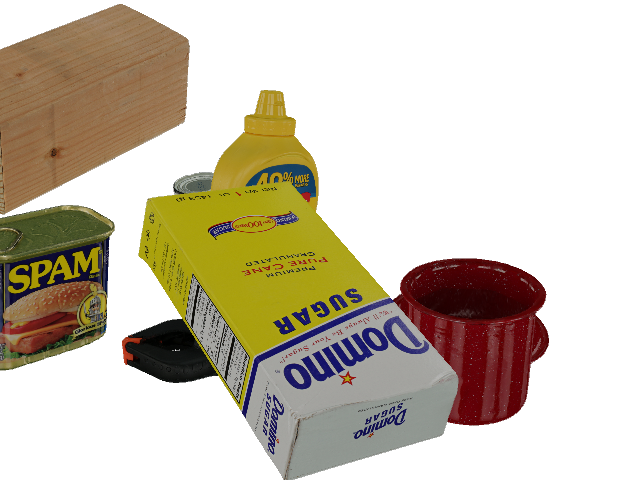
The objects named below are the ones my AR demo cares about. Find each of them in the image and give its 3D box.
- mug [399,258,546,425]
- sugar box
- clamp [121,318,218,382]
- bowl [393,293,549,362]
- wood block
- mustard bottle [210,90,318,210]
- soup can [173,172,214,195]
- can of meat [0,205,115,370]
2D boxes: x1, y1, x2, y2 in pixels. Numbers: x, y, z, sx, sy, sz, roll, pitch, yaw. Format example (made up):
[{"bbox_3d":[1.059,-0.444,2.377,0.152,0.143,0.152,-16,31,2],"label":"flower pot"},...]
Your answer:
[{"bbox_3d":[0.098,0.062,0.712,0.093,0.081,0.117,2,24,3],"label":"mug"},{"bbox_3d":[-0.017,0.036,0.545,0.093,0.048,0.176,-10,38,-31],"label":"sugar box"},{"bbox_3d":[-0.101,0.100,1.032,0.171,0.039,0.120,7,27,4],"label":"clamp"},{"bbox_3d":[0.143,0.105,1.067,0.162,0.055,0.162,5,26,-3],"label":"bowl"},{"bbox_3d":[-0.215,-0.117,0.905,0.090,0.091,0.205,31,43,25],"label":"wood block"},{"bbox_3d":[-0.044,-0.024,0.856,0.096,0.192,0.058,-6,15,-40],"label":"mustard bottle"},{"bbox_3d":[-0.142,-0.024,1.297,0.068,0.102,0.068,-2,27,1],"label":"soup can"},{"bbox_3d":[-0.190,0.031,0.713,0.101,0.084,0.058,-16,31,-43],"label":"can of meat"}]
